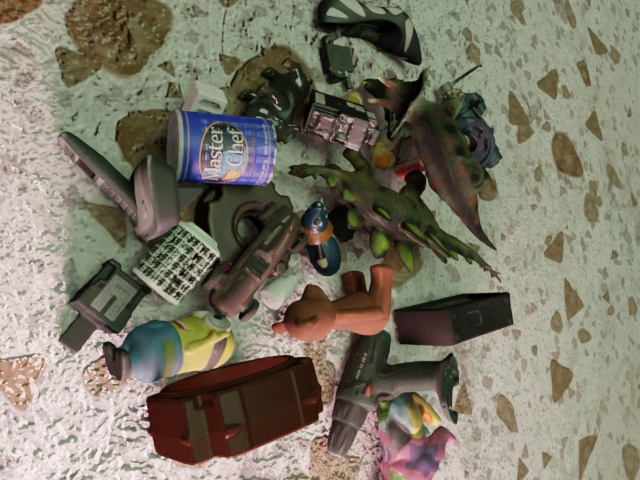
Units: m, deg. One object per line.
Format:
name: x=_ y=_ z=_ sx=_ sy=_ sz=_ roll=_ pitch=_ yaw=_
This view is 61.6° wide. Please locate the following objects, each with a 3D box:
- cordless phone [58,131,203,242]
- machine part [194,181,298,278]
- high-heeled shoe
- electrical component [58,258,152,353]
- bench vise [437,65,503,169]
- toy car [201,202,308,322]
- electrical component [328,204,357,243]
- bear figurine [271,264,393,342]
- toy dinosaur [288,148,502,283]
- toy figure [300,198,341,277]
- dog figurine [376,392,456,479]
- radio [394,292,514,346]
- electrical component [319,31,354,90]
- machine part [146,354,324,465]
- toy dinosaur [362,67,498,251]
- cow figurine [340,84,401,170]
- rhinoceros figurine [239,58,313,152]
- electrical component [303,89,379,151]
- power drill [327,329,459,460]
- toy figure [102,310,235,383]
cordless phone: x=-0.260 y=-0.086 z=0.707 sx=0.184 sy=0.147 sz=0.089 roll=44 pitch=66 yaw=-17
machine part: x=-0.113 y=-0.016 z=0.859 sx=0.179 sy=0.056 sz=0.179 roll=8 pitch=76 yaw=-35
high-heeled shoe: x=0.106 y=-0.409 z=1.084 sx=0.248 sy=0.086 sz=0.145 roll=39 pitch=64 yaw=-20
electrical component: x=-0.292 y=0.091 z=0.711 sx=0.074 sy=0.048 sz=0.119 roll=48 pitch=56 yaw=-19
bench vise: x=0.307 y=-0.241 z=1.177 sx=0.240 sy=0.129 sz=0.223 roll=-33 pitch=103 yaw=-43
toy car: x=-0.090 y=0.028 z=0.801 sx=0.089 sy=0.053 sz=0.202 roll=46 pitch=62 yaw=-16
electrical component: x=0.040 y=-0.027 z=0.997 sx=0.094 sy=0.021 sz=0.063 roll=-46 pitch=109 yaw=-34
bear figurine: x=0.021 y=0.105 z=0.903 sx=0.196 sy=0.120 sz=0.132 roll=7 pitch=74 yaw=-31
toy dinosaur: x=0.152 y=-0.038 z=0.985 sx=0.471 sy=0.105 sz=0.199 roll=18 pitch=43 yaw=-25
toy figure: x=0.000 y=-0.002 z=0.904 sx=0.058 sy=0.064 sz=0.154 roll=-25 pitch=133 yaw=-8
dog figurine: x=0.134 y=0.395 z=0.940 sx=0.191 sy=0.108 sz=0.219 roll=51 pitch=59 yaw=-19
radio: x=0.273 y=0.153 z=1.070 sx=0.229 sy=0.131 sz=0.073 roll=-8 pitch=88 yaw=-37
electrical component: x=0.034 y=-0.347 z=1.037 sx=0.078 sy=0.045 sz=0.102 roll=-1 pitch=83 yaw=-36
machine part: x=-0.115 y=0.218 z=0.722 sx=0.201 sy=0.201 sz=0.087 roll=-9 pitch=85 yaw=-37
toy dinosaur: x=0.224 y=-0.148 z=0.968 sx=0.192 sy=0.131 sz=0.404 roll=-24 pitch=85 yaw=-54
cow figurine: x=0.106 y=-0.224 z=1.059 sx=0.098 sy=0.068 sz=0.167 roll=-43 pitch=109 yaw=-40
rhinoceros figurine: x=-0.079 y=-0.221 z=0.918 sx=0.112 sy=0.073 sz=0.190 roll=47 pitch=55 yaw=-33
electrical component: x=0.038 y=-0.210 z=0.951 sx=0.134 sy=0.058 sz=0.115 roll=17 pitch=29 yaw=-8
power drill: x=0.126 y=0.261 z=0.902 sx=0.085 sy=0.207 sz=0.232 roll=50 pitch=44 yaw=-42
toy figure: x=-0.202 y=0.149 z=0.743 sx=0.180 sy=0.089 sz=0.082 roll=-13 pitch=45 yaw=-44
